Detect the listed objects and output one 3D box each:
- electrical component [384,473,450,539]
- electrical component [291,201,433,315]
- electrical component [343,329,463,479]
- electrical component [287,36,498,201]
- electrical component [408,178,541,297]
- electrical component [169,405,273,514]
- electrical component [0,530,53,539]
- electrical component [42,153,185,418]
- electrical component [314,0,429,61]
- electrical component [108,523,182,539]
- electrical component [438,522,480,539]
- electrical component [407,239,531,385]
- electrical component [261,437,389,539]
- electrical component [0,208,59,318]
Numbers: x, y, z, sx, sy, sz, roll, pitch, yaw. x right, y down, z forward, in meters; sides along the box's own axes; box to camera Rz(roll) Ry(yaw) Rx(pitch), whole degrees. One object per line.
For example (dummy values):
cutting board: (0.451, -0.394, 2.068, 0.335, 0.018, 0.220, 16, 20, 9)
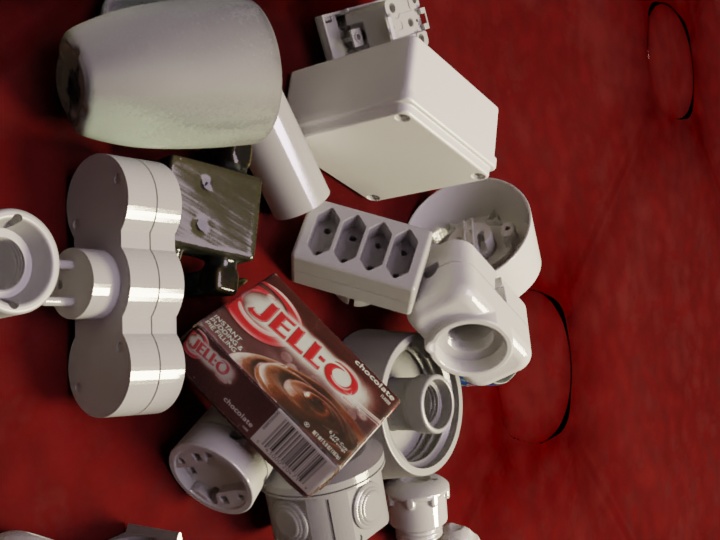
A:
electrical component: (0.042, 0.178, 0.772, 0.048, 0.048, 0.062, -16, 105, -51)
electrical component: (0.000, 0.000, 0.724, 0.075, 0.083, 0.047, 96, 12, -62)
electrical component: (0.030, 0.094, 0.753, 0.108, 0.060, 0.108, 9, 79, -51)
electrical component: (0.021, -0.099, 0.728, 0.109, 0.109, 0.056, 30, 61, -46)
electrical component: (0.086, -0.016, 0.810, 0.099, 0.099, 0.064, -56, 133, -39)
electrical component: (-0.075, 0.105, 0.625, 0.047, 0.055, 0.055, -54, 126, -44)
electrical component: (-0.162, 0.159, 0.517, 0.048, 0.048, 0.062, 35, 67, -44)
electrical component: (-0.136, 0.008, 0.561, 0.074, 0.052, 0.138, 4, 82, -51)
electrical component: (0.010, -0.168, 0.758, 0.081, 0.064, 0.042, -31, 109, -48)
electrical component: (-0.121, 0.174, 0.568, 0.081, 0.042, 0.063, -15, 99, -51)
electrical component: (0.066, 0.222, 0.803, 0.035, 0.035, 0.061, 52, 50, -34)
electrical component: (0.076, 0.034, 0.748, 0.095, 0.054, 0.059, 45, 29, -32)
electrical component: (-0.022, 0.136, 0.668, 0.080, 0.080, 0.051, -26, 111, -50)
electrical component: (-0.178, -0.002, 0.513, 0.055, 0.047, 0.055, 9, 79, -51)
